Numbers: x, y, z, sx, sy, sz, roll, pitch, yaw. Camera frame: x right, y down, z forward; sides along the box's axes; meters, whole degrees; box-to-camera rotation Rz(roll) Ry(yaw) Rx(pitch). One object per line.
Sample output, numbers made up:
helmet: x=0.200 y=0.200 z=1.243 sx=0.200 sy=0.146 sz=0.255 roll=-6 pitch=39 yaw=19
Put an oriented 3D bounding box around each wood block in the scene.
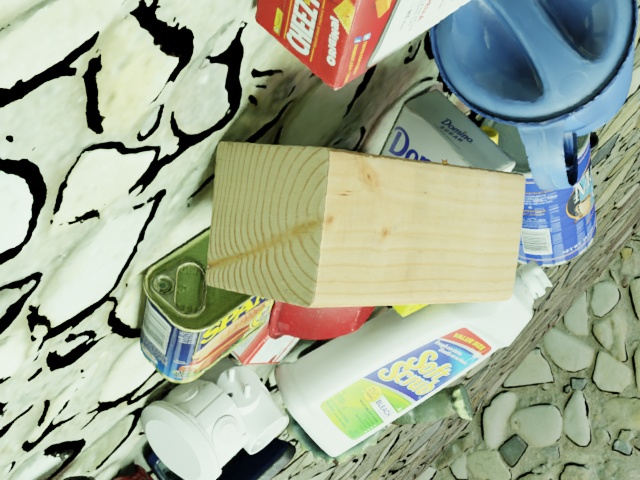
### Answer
wood block: x=0.036 y=-0.008 z=0.683 sx=0.205 sy=0.091 sz=0.090 roll=2 pitch=96 yaw=-48

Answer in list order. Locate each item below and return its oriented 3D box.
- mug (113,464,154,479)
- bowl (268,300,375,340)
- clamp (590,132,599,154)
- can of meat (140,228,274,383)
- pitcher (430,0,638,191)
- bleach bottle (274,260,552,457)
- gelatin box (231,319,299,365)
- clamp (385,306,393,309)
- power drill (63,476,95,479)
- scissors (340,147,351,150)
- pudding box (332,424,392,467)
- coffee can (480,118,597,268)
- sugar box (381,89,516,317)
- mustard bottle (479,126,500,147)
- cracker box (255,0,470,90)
mug: x=-0.167 y=0.248 z=0.916 sx=0.081 sy=0.093 sz=0.117 roll=-35 pitch=140 yaw=-21
bowl: x=0.025 y=0.018 z=0.818 sx=0.162 sy=0.055 sz=0.162 roll=-57 pitch=169 yaw=-19
clamp: x=0.212 y=-0.067 z=1.125 sx=0.120 sy=0.039 sz=0.172 roll=10 pitch=135 yaw=-25
can of meat: x=-0.073 y=0.041 z=0.725 sx=0.102 sy=0.057 sz=0.084 roll=-36 pitch=162 yaw=-32
pitcher: x=0.173 y=-0.129 z=0.795 sx=0.149 sy=0.145 sz=0.242 roll=-54 pitch=164 yaw=11
bleach bottle: x=0.089 y=0.092 z=0.953 sx=0.251 sy=0.068 sz=0.102 roll=-33 pitch=128 yaw=5
gelatin box: x=-0.037 y=0.070 z=0.915 sx=0.073 sy=0.030 sz=0.089 roll=-51 pitch=162 yaw=8
clamp: x=0.074 y=0.001 z=1.009 sx=0.164 sy=0.036 sz=0.210 roll=-18 pitch=145 yaw=-56
power drill: x=-0.225 y=0.284 z=0.801 sx=0.184 sy=0.057 sz=0.187 roll=-34 pitch=132 yaw=-31
scissors: x=-0.006 y=0.001 z=0.857 sx=0.096 sy=0.016 sz=0.202 roll=-40 pitch=160 yaw=-28
pudding box: x=0.031 y=0.200 z=1.253 sx=0.113 sy=0.090 sz=0.039 roll=-30 pitch=156 yaw=-42
coffee can: x=0.212 y=-0.056 z=1.030 sx=0.102 sy=0.103 sz=0.140 roll=-42 pitch=141 yaw=-17
sugar box: x=0.081 y=-0.027 z=0.873 sx=0.048 sy=0.093 sz=0.176 roll=-27 pitch=153 yaw=-35
mustard bottle: x=0.124 y=-0.021 z=0.947 sx=0.096 sy=0.058 sz=0.192 roll=-20 pitch=142 yaw=-30
cracker box: x=0.071 y=-0.194 z=0.528 sx=0.213 sy=0.072 sz=0.164 roll=-39 pitch=162 yaw=-28
